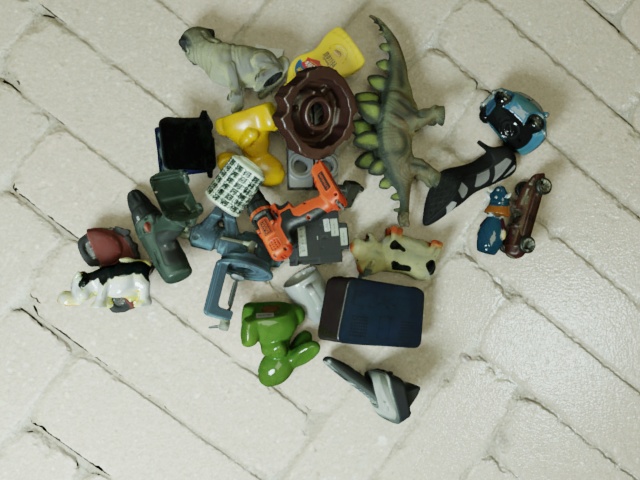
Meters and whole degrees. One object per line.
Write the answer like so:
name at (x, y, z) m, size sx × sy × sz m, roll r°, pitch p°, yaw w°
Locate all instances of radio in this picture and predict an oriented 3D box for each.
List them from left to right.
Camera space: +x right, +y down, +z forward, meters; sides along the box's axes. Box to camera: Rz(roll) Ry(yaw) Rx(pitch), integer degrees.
radio at (0.112, 0.150, 1.107) m, size 0.229 × 0.073 × 0.131 m, roll 11°, pitch 83°, yaw -36°

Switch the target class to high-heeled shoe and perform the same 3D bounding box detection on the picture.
high-heeled shoe at (0.340, -0.114, 1.216) m, size 0.145 × 0.086 × 0.248 m, roll 29°, pitch 103°, yaw -36°

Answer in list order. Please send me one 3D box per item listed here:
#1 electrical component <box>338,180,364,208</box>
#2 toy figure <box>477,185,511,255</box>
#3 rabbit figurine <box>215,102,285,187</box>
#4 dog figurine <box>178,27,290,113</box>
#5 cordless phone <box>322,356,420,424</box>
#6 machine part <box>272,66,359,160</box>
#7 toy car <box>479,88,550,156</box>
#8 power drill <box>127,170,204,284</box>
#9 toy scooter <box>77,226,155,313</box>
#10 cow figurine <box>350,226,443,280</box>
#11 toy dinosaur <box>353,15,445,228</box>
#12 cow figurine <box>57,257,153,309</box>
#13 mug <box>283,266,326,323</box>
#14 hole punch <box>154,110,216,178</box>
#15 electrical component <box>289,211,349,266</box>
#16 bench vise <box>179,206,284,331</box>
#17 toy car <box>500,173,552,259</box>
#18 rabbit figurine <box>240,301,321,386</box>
electrical component at (0.059, -0.097, 1.162) m, size 0.021 × 0.094 × 0.063 m, roll 36°, pitch 114°, yaw 31°
toy figure at (0.392, -0.045, 1.209) m, size 0.064 × 0.057 × 0.154 m, roll 15°, pitch 88°, yaw 15°
rabbit figurine at (-0.137, -0.185, 1.115) m, size 0.162 × 0.122 × 0.173 m, roll -25°, pitch 110°, yaw -6°
dog figurine at (-0.179, -0.385, 1.115) m, size 0.172 × 0.121 × 0.190 m, roll -32°, pitch 87°, yaw -16°
cordless phone at (0.097, 0.290, 1.105) m, size 0.184 × 0.146 × 0.089 m, roll 35°, pitch 75°, yaw -8°
machine part at (-0.009, -0.251, 1.065) m, size 0.179 × 0.056 × 0.179 m, roll -11°, pitch 112°, yaw -30°
toy car at (0.447, -0.278, 1.216) m, size 0.162 × 0.109 × 0.103 m, roll 47°, pitch 59°, yaw 7°
power drill at (-0.303, -0.045, 1.018) m, size 0.086 × 0.207 × 0.232 m, roll -14°, pitch 69°, yaw -41°
toy scooter at (-0.391, 0.044, 1.082) m, size 0.135 × 0.075 × 0.183 m, roll -27°, pitch 95°, yaw -8°
cow figurine at (0.157, 0.037, 1.162) m, size 0.195 × 0.085 × 0.127 m, roll 17°, pitch 79°, yaw -8°
toy dinosaur at (0.166, -0.258, 1.167) m, size 0.199 × 0.105 × 0.471 m, roll 2°, pitch 82°, yaw -5°
cow figurine at (-0.403, 0.081, 1.011) m, size 0.167 × 0.068 × 0.098 m, roll 0°, pitch 89°, yaw -16°
mug at (-0.012, 0.120, 1.123) m, size 0.081 × 0.110 × 0.107 m, roll -35°, pitch 105°, yaw -15°
hole punch at (-0.282, -0.190, 1.113) m, size 0.116 × 0.092 × 0.142 m, roll -5°, pitch 85°, yaw -31°
electrical component at (-0.002, -0.003, 1.142) m, size 0.134 × 0.058 × 0.114 m, roll -2°, pitch 89°, yaw -24°
bench vise at (-0.189, 0.058, 1.081) m, size 0.223 × 0.129 × 0.240 m, roll 19°, pitch 68°, yaw -22°
toy car at (0.456, -0.056, 1.203) m, size 0.053 × 0.089 × 0.202 m, roll 18°, pitch 86°, yaw -11°
rabbit figurine at (-0.087, 0.217, 1.117) m, size 0.159 × 0.121 × 0.170 m, roll -6°, pitch 106°, yaw -15°
